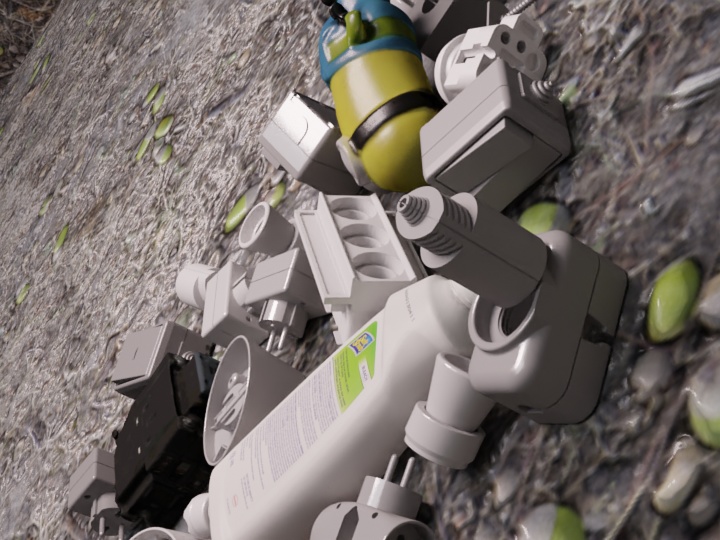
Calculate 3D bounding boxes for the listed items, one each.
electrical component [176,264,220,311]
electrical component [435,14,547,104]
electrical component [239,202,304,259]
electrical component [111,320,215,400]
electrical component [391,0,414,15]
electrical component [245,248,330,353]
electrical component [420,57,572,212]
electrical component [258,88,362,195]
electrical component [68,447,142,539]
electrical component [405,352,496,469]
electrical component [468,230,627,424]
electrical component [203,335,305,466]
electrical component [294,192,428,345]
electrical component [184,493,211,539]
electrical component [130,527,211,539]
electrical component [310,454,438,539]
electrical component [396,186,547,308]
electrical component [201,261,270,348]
[{"bbox_3d":[-0.142,0.019,1.023,0.081,0.043,0.043,11,74,61],"label":"electrical component"},{"bbox_3d":[0.090,-0.141,0.767,0.057,0.058,0.078,10,74,58],"label":"electrical component"},{"bbox_3d":[-0.071,-0.027,0.933,0.045,0.055,0.045,-40,34,35],"label":"electrical component"},{"bbox_3d":[-0.185,0.088,1.013,0.096,0.061,0.061,-21,47,51],"label":"electrical component"},{"bbox_3d":[0.029,-0.204,0.945,0.065,0.044,0.044,-57,28,19],"label":"electrical component"},{"bbox_3d":[-0.059,0.031,0.869,0.066,0.047,0.076,-19,49,52],"label":"electrical component"},{"bbox_3d":[0.093,-0.086,0.707,0.096,0.062,0.061,-41,34,34],"label":"electrical component"},{"bbox_3d":[-0.029,-0.100,0.897,0.061,0.096,0.061,46,108,31],"label":"electrical component"},{"bbox_3d":[-0.219,0.209,0.954,0.047,0.066,0.076,-48,30,23],"label":"electrical component"},{"bbox_3d":[0.055,0.082,0.627,0.055,0.045,0.045,-67,27,9],"label":"electrical component"},{"bbox_3d":[0.100,0.029,0.591,0.054,0.059,0.095,-11,55,56],"label":"electrical component"},{"bbox_3d":[-0.087,0.107,0.828,0.099,0.064,0.099,-40,34,35],"label":"electrical component"},{"bbox_3d":[0.000,0.000,0.773,0.121,0.079,0.063,-112,26,-56],"label":"electrical component"},{"bbox_3d":[-0.106,0.185,0.821,0.061,0.035,0.035,-25,45,45],"label":"electrical component"},{"bbox_3d":[-0.150,0.249,0.830,0.099,0.064,0.099,-24,50,32],"label":"electrical component"},{"bbox_3d":[0.014,0.149,0.643,0.077,0.043,0.079,-5,60,58],"label":"electrical component"},{"bbox_3d":[0.053,-0.016,0.557,0.043,0.081,0.043,-40,34,35],"label":"electrical component"},{"bbox_3d":[-0.096,0.024,0.937,0.077,0.047,0.065,-41,34,34],"label":"electrical component"}]
